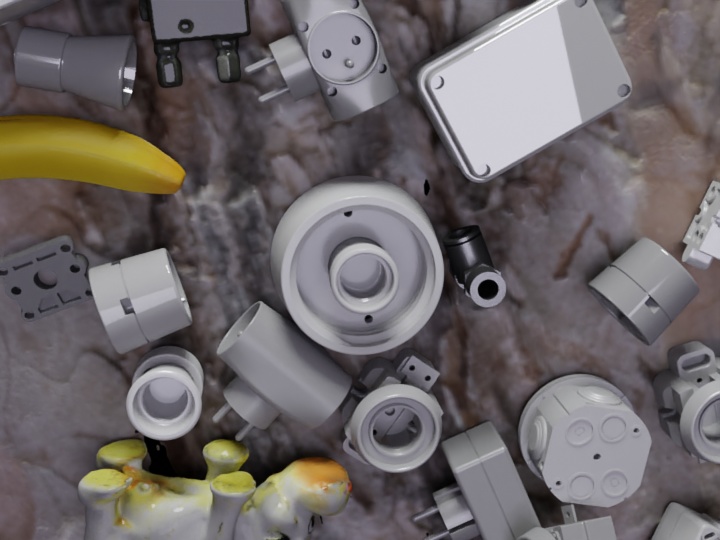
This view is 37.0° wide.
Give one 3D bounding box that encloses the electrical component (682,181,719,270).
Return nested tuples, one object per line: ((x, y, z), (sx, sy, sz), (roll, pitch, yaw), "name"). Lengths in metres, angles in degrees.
((0.247, -0.024, 0.690), (0.055, 0.048, 0.066), (23, 101, -4), "electrical component")

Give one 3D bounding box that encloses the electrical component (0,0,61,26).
((-0.172, -0.180, 0.587), (0.113, 0.078, 0.057), (-24, 102, 0), "electrical component")

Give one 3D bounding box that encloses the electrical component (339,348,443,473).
((0.021, 0.094, 0.687), (0.058, 0.057, 0.078), (34, 98, -13), "electrical component")

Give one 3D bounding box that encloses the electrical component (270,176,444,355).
((0.000, 0.000, 0.659), (0.108, 0.060, 0.108), (-2, 104, -6), "electrical component")

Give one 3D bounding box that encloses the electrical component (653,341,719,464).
((0.232, 0.093, 0.710), (0.058, 0.057, 0.078), (-15, 105, -3), "electrical component")

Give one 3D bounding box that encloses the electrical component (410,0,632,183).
((0.096, -0.112, 0.644), (0.113, 0.057, 0.078), (-30, 105, 1), "electrical component")

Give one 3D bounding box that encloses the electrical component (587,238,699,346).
((0.182, 0.013, 0.687), (0.047, 0.055, 0.055), (-45, 104, 2), "electrical component")

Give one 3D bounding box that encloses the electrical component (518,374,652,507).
((0.148, 0.113, 0.709), (0.080, 0.051, 0.080), (-2, 104, -6), "electrical component")

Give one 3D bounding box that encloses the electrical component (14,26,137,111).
((-0.166, -0.119, 0.622), (0.065, 0.044, 0.044), (9, 103, -4), "electrical component")

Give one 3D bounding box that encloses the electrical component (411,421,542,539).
((0.072, 0.158, 0.713), (0.076, 0.047, 0.083), (-24, 105, 0), "electrical component")

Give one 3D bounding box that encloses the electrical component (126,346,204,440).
((-0.120, 0.075, 0.667), (0.045, 0.055, 0.045), (-2, 104, -6), "electrical component")

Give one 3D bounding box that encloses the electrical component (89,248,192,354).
((-0.132, 0.017, 0.653), (0.047, 0.055, 0.055), (-20, 105, -5), "electrical component")

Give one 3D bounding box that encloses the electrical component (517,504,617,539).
((0.130, 0.183, 0.675), (0.055, 0.048, 0.066), (-5, 75, -23), "electrical component")

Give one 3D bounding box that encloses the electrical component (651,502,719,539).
((0.233, 0.206, 0.740), (0.062, 0.061, 0.096), (26, 91, -12), "electrical component")

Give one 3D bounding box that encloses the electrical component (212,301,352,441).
((-0.059, 0.073, 0.680), (0.077, 0.043, 0.079), (41, 97, -13), "electrical component")

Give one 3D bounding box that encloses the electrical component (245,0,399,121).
((-0.028, -0.124, 0.634), (0.079, 0.044, 0.077), (-24, 105, 0), "electrical component")
